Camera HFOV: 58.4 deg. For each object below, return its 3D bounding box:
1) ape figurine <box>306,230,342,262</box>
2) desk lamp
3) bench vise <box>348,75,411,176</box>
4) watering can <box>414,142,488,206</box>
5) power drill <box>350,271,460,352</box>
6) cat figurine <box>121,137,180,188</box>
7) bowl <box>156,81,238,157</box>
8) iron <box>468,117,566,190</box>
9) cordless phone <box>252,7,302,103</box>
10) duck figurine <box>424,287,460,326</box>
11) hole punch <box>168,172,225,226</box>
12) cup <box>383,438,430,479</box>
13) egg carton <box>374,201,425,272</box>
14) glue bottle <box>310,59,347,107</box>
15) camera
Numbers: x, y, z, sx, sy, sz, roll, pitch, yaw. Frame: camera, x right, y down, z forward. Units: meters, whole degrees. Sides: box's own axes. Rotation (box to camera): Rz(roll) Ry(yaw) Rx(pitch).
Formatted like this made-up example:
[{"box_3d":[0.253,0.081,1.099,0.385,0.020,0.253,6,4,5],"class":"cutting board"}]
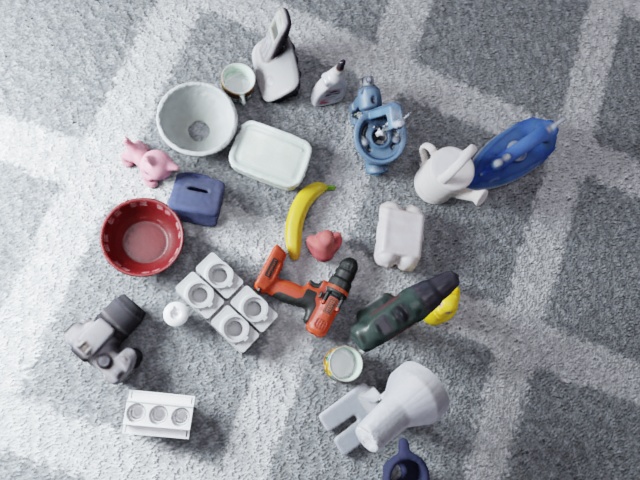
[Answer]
[{"box_3d":[0.011,0.004,1.210,0.078,0.092,0.076,13,76,-8],"class":"ape figurine"},{"box_3d":[0.123,0.332,1.099,0.203,0.213,0.118,-33,86,-16],"class":"desk lamp"},{"box_3d":[0.116,-0.259,1.220,0.122,0.219,0.207,-26,84,-15],"class":"bench vise"},{"box_3d":[0.290,-0.147,1.244,0.173,0.194,0.101,25,75,-5],"class":"watering can"},{"box_3d":[0.153,0.142,1.148,0.230,0.208,0.075,-33,86,-16],"class":"power drill"},{"box_3d":[-0.347,-0.161,1.160,0.128,0.117,0.067,40,74,-1],"class":"cat figurine"},{"box_3d":[-0.259,-0.245,1.218,0.167,0.074,0.167,2,78,-11],"class":"bowl"},{"box_3d":[0.445,-0.199,1.313,0.259,0.141,0.118,-34,86,-16],"class":"iron"},{"box_3d":[-0.086,-0.393,1.226,0.094,0.185,0.147,-15,81,-14],"class":"cordless phone"},{"box_3d":[0.271,0.136,1.237,0.077,0.086,0.105,44,74,0],"class":"duck figurine"},{"box_3d":[-0.254,-0.090,1.178,0.109,0.091,0.101,11,76,-9],"class":"hole punch"},{"box_3d":[0.159,0.453,1.143,0.092,0.095,0.118,-2,78,-11],"class":"cup"},{"box_3d":[0.173,-0.008,1.256,0.107,0.069,0.150,9,77,-9],"class":"egg carton"},{"box_3d":[0.029,-0.346,1.245,0.078,0.173,0.037,-20,82,-14],"class":"glue bottle"},{"box_3d":[-0.389,0.181,1.088,0.143,0.100,0.137,42,74,0],"class":"camera"}]
